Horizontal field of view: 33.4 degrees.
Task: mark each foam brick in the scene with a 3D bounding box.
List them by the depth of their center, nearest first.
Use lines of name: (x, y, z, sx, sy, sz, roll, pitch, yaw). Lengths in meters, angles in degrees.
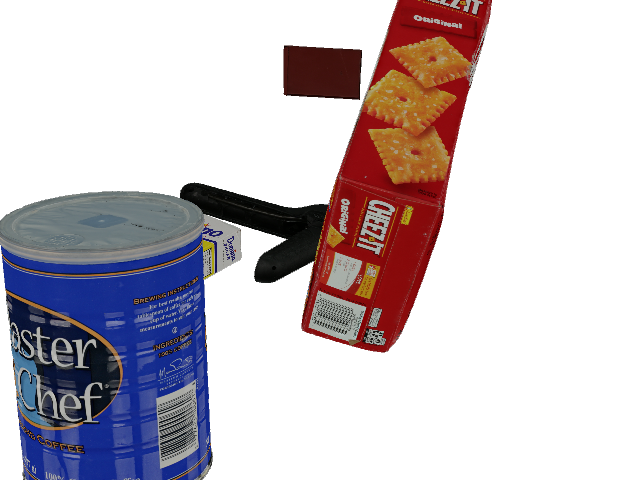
foam brick: (0.001, -0.173, 1.101, 0.078, 0.051, 0.053, 2, 10, -6)

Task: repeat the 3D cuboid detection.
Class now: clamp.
clamp: (-0.006, -0.002, 0.950, 0.209, 0.036, 0.165, 6, 24, -28)

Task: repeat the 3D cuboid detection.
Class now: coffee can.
coffee can: (-0.110, 0.055, 0.558, 0.103, 0.140, 0.103, 0, 18, 0)

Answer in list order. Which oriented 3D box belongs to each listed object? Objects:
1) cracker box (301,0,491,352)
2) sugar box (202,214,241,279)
cracker box: (0.055, -0.054, 0.739, 0.072, 0.213, 0.164, 17, -40, 3)
sugar box: (-0.172, 0.021, 1.099, 0.093, 0.048, 0.175, 20, 35, 31)
